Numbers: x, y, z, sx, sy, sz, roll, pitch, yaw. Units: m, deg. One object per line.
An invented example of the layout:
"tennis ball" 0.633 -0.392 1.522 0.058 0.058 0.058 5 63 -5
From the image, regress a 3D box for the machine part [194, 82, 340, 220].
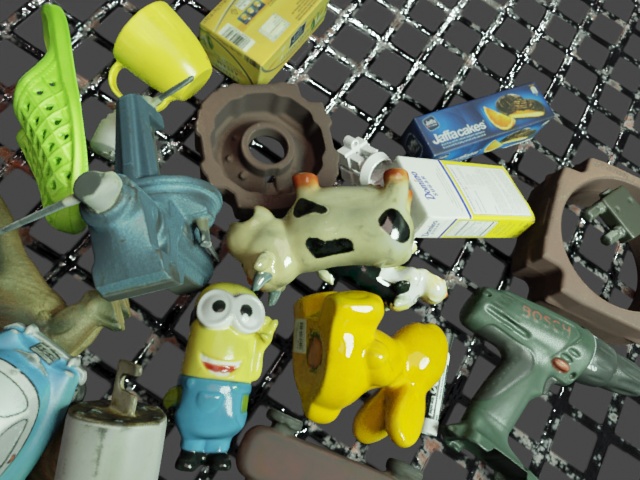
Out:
"machine part" -0.064 -0.105 0.644 0.179 0.056 0.179 4 71 -12

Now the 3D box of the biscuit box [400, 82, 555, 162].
"biscuit box" 0.209 -0.149 0.716 0.203 0.059 0.063 -20 76 -18

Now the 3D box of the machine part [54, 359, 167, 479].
"machine part" -0.169 0.215 0.411 0.079 0.079 0.243 8 84 -10

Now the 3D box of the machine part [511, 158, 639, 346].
"machine part" 0.356 0.016 0.677 0.201 0.087 0.201 23 67 -2

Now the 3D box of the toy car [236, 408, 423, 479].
"toy car" 0.013 0.241 0.537 0.202 0.053 0.089 23 68 -7

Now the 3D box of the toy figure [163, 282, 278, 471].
"toy figure" -0.106 0.130 0.538 0.082 0.089 0.180 17 76 -37

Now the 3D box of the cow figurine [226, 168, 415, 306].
"cow figurine" -0.001 -0.002 0.552 0.195 0.085 0.127 -2 66 9

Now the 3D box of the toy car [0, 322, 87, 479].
"toy car" -0.257 0.143 0.395 0.109 0.103 0.161 41 81 -2

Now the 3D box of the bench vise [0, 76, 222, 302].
"bench vise" -0.172 -0.052 0.522 0.129 0.223 0.240 -19 67 15

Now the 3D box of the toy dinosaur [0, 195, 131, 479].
"toy dinosaur" -0.277 0.100 0.497 0.199 0.105 0.471 -15 75 -17

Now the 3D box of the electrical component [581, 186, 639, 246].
"electrical component" 0.357 -0.032 0.637 0.094 0.021 0.063 -28 78 -19

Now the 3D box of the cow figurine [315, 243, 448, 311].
"cow figurine" 0.061 0.032 0.615 0.167 0.068 0.098 40 73 7

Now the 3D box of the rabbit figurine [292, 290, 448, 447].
"rabbit figurine" 0.067 0.129 0.562 0.173 0.122 0.162 5 71 -30

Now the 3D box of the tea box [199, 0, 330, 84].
"tea box" -0.070 -0.284 0.699 0.098 0.068 0.169 36 66 1

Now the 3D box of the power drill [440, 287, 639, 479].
"power drill" 0.244 0.173 0.600 0.232 0.086 0.207 35 71 3
